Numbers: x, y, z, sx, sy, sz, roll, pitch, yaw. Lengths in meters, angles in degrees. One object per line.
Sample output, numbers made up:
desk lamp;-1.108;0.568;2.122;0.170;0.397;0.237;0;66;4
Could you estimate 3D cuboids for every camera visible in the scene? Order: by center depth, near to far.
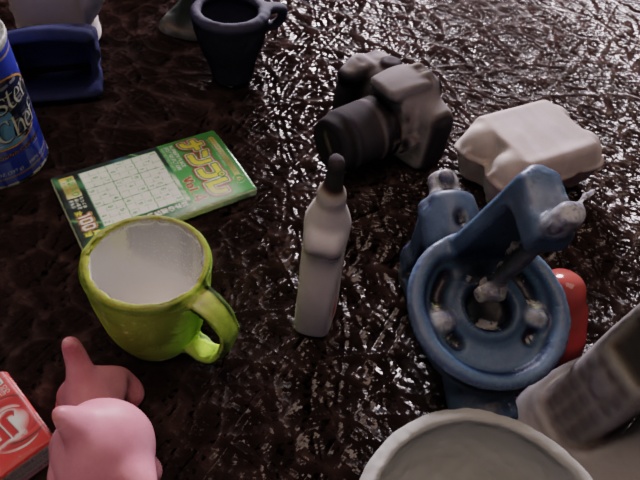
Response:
camera;0.055;-0.141;0.625;0.137;0.101;0.143;-26;57;-26

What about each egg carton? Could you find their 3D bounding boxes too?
egg carton;0.227;-0.095;0.626;0.150;0.069;0.107;-19;54;-21

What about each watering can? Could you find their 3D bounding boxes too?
watering can;-0.323;-0.330;0.681;0.173;0.194;0.100;-6;50;-11

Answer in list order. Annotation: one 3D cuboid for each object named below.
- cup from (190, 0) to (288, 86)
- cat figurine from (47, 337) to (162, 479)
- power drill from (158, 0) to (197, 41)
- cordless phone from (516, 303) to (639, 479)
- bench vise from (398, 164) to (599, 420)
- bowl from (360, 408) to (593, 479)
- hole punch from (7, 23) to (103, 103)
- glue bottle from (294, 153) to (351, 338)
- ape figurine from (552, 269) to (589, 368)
cup;-0.096;-0.241;0.697;0.118;0.095;0.091;-19;54;-21
cat figurine;-0.143;0.120;0.367;0.067;0.118;0.127;-18;54;-20
power drill;-0.169;-0.370;0.724;0.075;0.208;0.230;15;50;6
cordless phone;0.209;0.124;0.361;0.094;0.185;0.147;-11;52;-15
bench vise;0.109;0.011;0.423;0.122;0.220;0.207;-16;53;-19
bowl;0.097;0.198;0.358;0.167;0.075;0.167;3;49;-4
hole punch;-0.310;-0.221;0.657;0.109;0.091;0.101;-9;51;-14
glue bottle;0.004;0.002;0.449;0.037;0.173;0.078;9;49;1
ape figurine;0.193;0.058;0.477;0.078;0.092;0.076;-8;51;-13
